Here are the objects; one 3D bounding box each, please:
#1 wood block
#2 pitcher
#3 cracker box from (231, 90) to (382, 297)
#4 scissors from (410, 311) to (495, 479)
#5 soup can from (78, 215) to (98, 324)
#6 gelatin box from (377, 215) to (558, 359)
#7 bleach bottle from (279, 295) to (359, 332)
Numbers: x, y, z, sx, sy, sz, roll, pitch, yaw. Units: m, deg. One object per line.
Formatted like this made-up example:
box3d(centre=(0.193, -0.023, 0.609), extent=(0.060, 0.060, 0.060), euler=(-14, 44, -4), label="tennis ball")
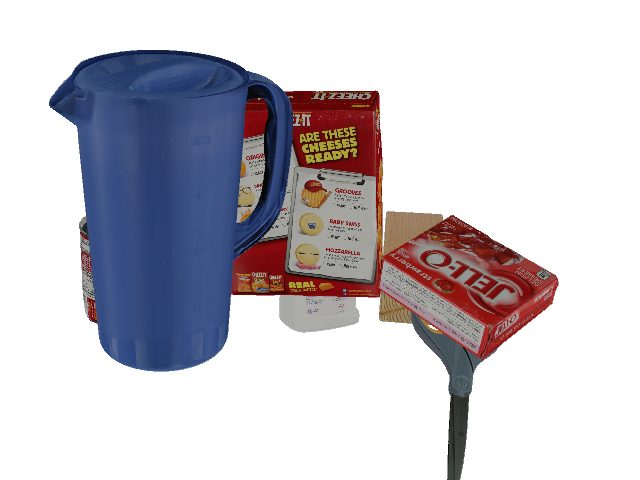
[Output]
box3d(centre=(0.137, 0.037, 1.588), extent=(0.091, 0.090, 0.206), euler=(4, 24, 3), label="wood block")
box3d(centre=(-0.115, -0.024, 0.853), extent=(0.149, 0.243, 0.144), euler=(12, 26, 18), label="pitcher")
box3d(centre=(-0.018, -0.047, 1.117), extent=(0.164, 0.214, 0.072), euler=(1, 28, 7), label="cracker box")
box3d(centre=(0.104, 0.112, 0.916), extent=(0.096, 0.201, 0.016), euler=(23, -39, 9), label="scissors")
box3d(centre=(-0.205, 0.028, 1.072), extent=(0.068, 0.102, 0.068), euler=(2, 26, -1), label="soup can")
box3d(centre=(0.093, 0.027, 0.676), extent=(0.089, 0.030, 0.073), euler=(34, 45, 31), label="gelatin box")
box3d(centre=(0.003, -0.017, 1.306), extent=(0.102, 0.251, 0.068), euler=(-8, 20, -30), label="bleach bottle")
